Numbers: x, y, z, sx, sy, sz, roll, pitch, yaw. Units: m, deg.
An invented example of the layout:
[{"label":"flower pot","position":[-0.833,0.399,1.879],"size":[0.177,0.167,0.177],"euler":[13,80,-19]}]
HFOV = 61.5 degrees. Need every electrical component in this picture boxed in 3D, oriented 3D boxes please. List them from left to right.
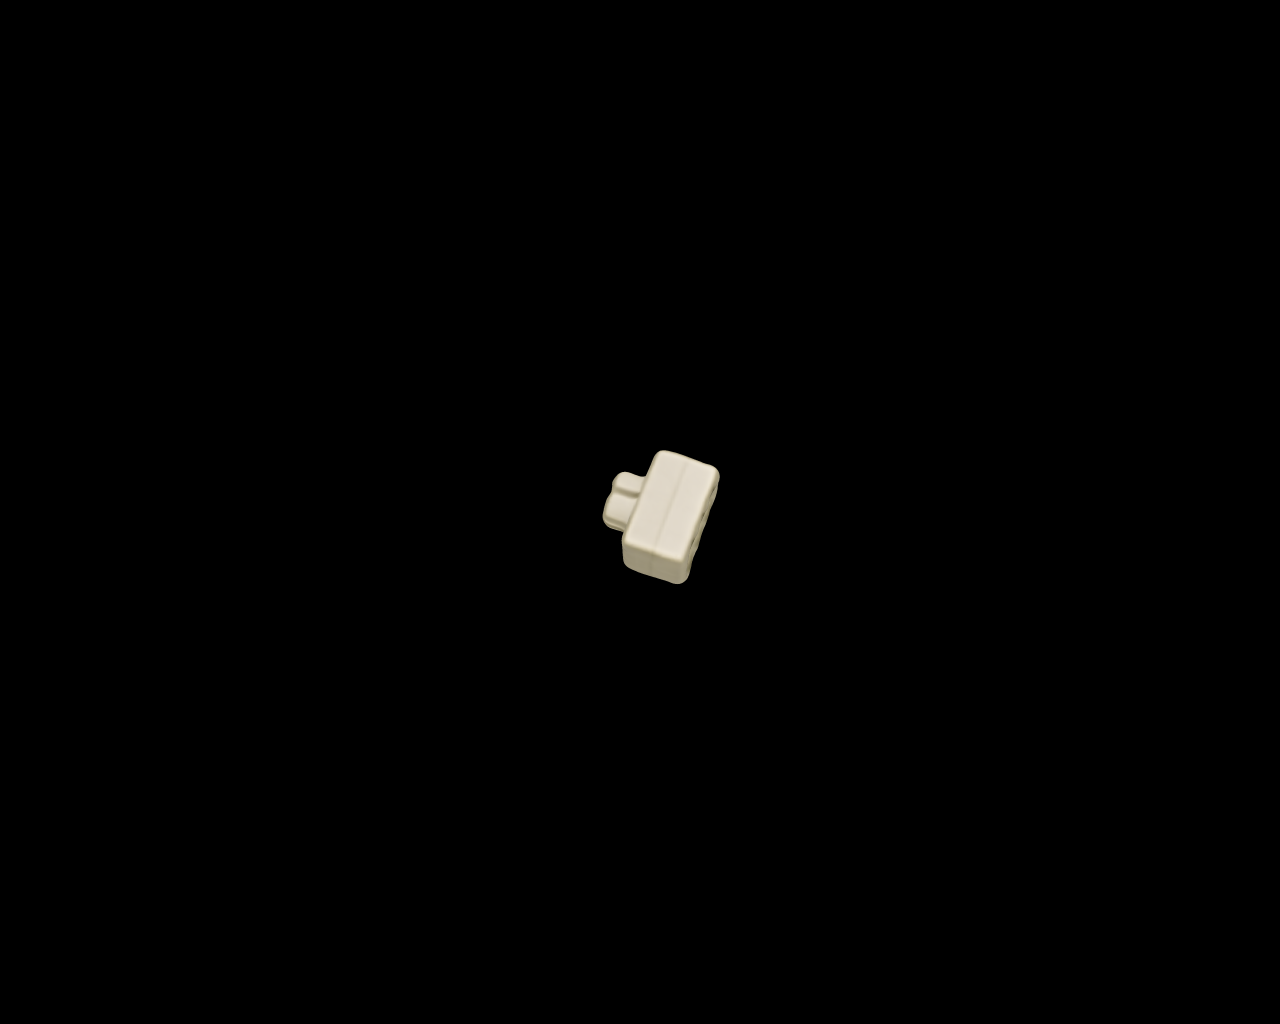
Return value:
[{"label":"electrical component","position":[0.001,-0.003,0.650],"size":[0.077,0.066,0.047],"euler":[19,-19,7]}]
